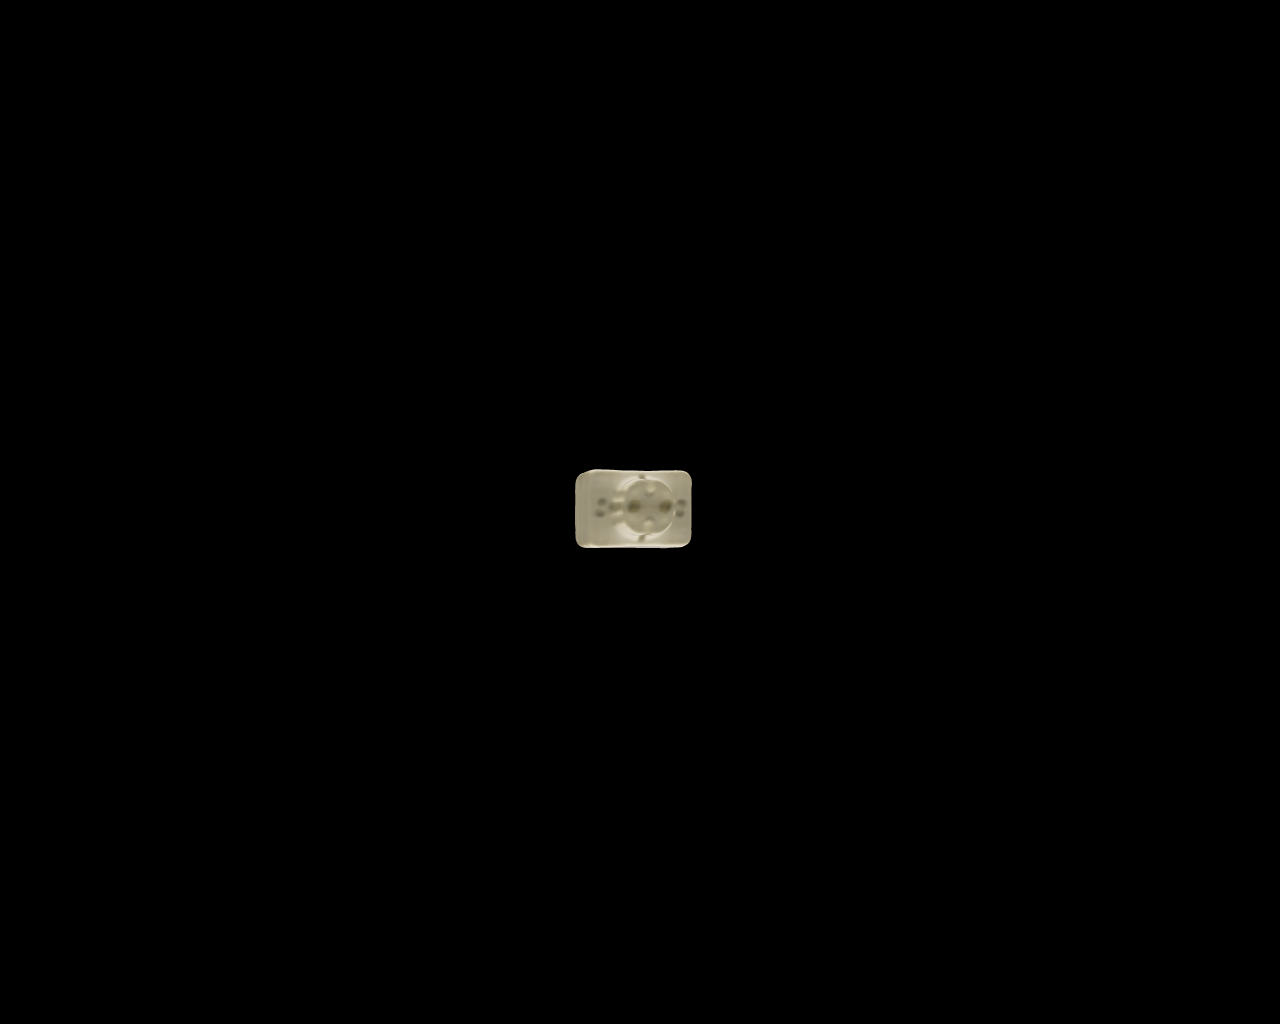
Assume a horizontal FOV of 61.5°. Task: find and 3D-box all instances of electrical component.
[{"bbox_3d":[0.001,-0.003,0.650,0.066,0.047,0.076,1,-3,-15],"label":"electrical component"}]
